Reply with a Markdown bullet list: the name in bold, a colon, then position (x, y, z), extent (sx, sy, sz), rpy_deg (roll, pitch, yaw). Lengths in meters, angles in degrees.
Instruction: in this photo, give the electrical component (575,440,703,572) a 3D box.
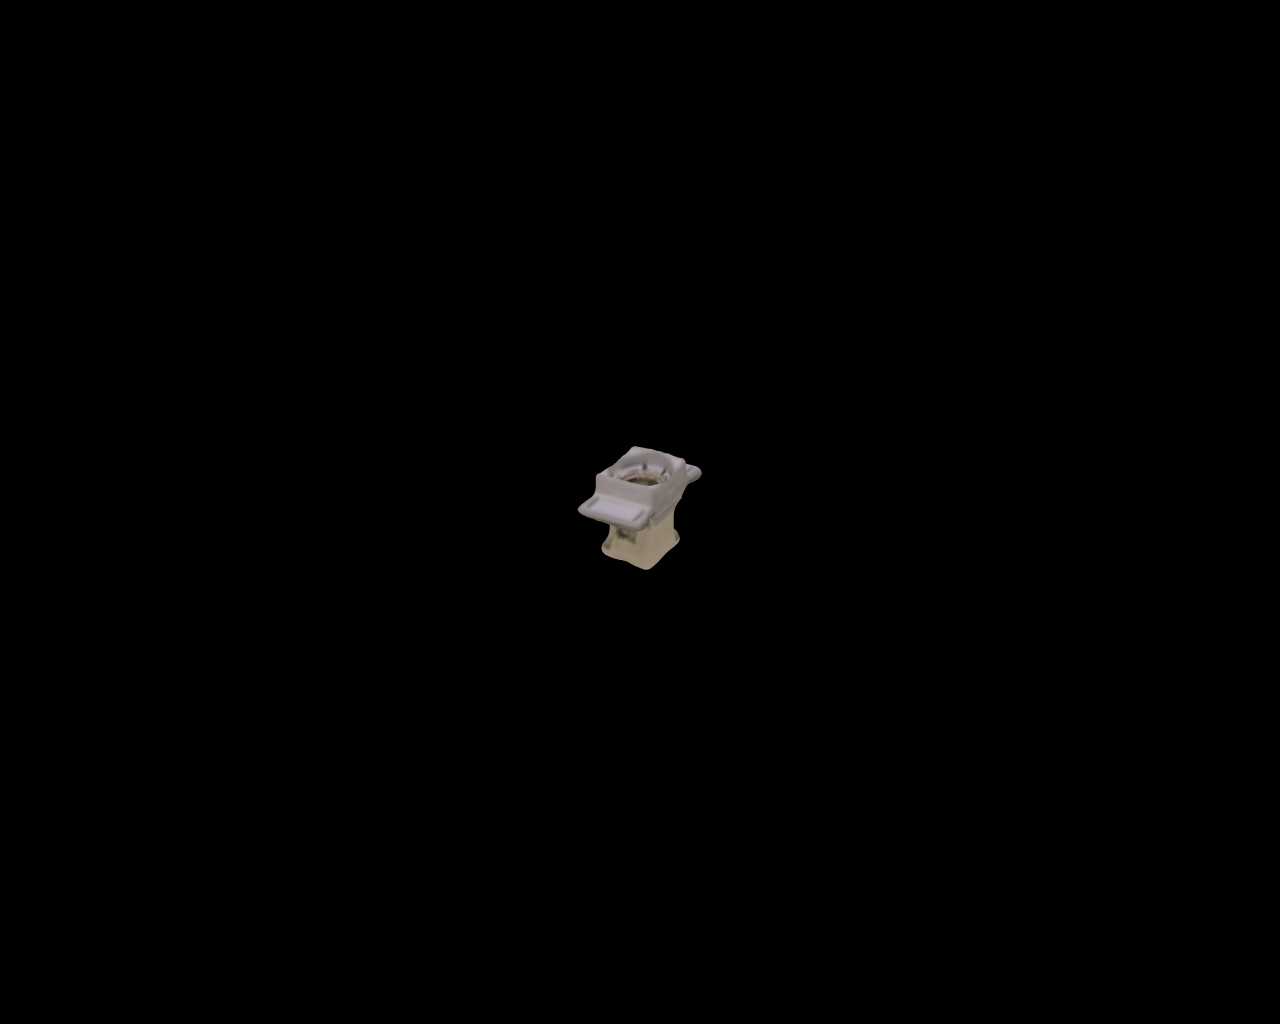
- **electrical component**: position (0.001, -0.003, 0.650), extent (0.042, 0.063, 0.081), rpy_deg (18, 36, 27)
